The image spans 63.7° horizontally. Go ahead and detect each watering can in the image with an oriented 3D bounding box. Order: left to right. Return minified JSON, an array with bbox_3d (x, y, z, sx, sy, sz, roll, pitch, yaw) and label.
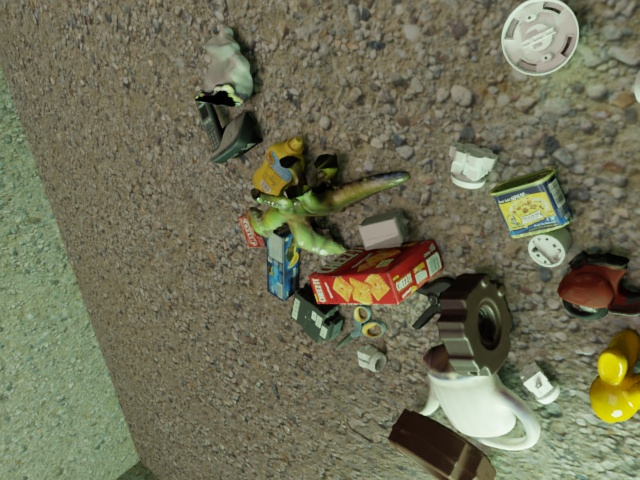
[{"bbox_3d":[0.275,0.313,1.048,0.345,0.105,0.223,-10,107,57],"label":"watering can"}]

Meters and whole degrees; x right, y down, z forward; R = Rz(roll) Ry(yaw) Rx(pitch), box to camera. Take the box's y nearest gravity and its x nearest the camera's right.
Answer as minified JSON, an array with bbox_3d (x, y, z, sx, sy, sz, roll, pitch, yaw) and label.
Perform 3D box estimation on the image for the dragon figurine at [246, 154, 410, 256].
[{"bbox_3d":[0.003,-0.056,1.115,0.410,0.125,0.237,5,141,23],"label":"dragon figurine"}]

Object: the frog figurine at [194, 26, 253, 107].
[{"bbox_3d":[-0.207,-0.385,1.152,0.136,0.122,0.161,-14,66,57],"label":"frog figurine"}]
